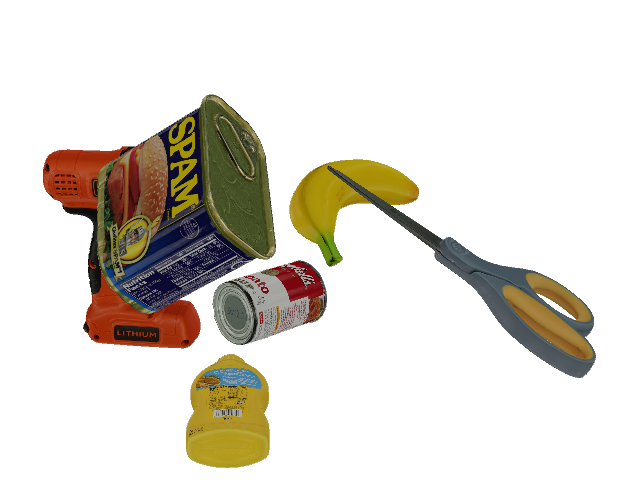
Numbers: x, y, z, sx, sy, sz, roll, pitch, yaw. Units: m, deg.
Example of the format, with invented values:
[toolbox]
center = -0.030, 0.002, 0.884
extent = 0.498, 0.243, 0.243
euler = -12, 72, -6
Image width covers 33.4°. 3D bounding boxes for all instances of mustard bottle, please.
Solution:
[mustard bottle]
center = -0.111, 0.196, 1.297
extent = 0.096, 0.058, 0.191
euler = -2, 27, -2

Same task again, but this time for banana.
[banana]
center = 0.022, -0.033, 0.859
extent = 0.037, 0.069, 0.197
euler = -34, 1, 31

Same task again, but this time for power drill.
[power drill]
center = -0.150, 0.005, 0.964
extent = 0.184, 0.188, 0.057
euler = 4, 26, 7

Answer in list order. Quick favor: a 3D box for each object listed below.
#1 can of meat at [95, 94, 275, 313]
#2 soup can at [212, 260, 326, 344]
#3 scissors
[can of meat]
center = -0.078, -0.019, 0.600
extent = 0.084, 0.102, 0.057
euler = -28, -43, 22
[soup can]
center = -0.053, 0.064, 1.107
extent = 0.102, 0.068, 0.069
euler = -15, 10, -43
[scissors]
center = 0.098, 0.011, 0.680
extent = 0.202, 0.016, 0.096
euler = 43, 29, 21
